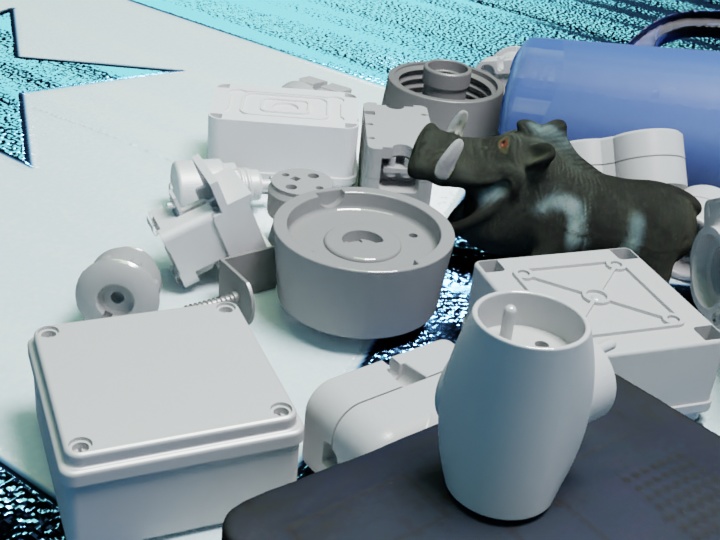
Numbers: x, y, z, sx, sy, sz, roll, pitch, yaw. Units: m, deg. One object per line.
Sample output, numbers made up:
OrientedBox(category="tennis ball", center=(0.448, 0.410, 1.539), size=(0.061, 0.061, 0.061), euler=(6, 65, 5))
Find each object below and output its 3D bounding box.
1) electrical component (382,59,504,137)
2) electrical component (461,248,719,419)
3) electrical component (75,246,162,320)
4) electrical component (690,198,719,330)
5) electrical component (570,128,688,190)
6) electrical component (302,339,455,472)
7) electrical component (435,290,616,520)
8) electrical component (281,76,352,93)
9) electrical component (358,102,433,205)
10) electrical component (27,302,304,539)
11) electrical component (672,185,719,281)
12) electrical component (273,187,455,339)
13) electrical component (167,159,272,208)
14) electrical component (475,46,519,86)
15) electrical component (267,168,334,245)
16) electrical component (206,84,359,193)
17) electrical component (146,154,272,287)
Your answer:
OrientedBox(category="electrical component", center=(0.071, -0.144, 0.916), size=(0.108, 0.060, 0.108), euler=(5, 30, -3))
OrientedBox(category="electrical component", center=(0.129, 0.038, 0.610), size=(0.109, 0.056, 0.108), euler=(-5, 31, -18))
OrientedBox(category="electrical component", center=(-0.138, 0.006, 0.634), size=(0.048, 0.048, 0.062), euler=(4, 23, -2))
OrientedBox(category="electrical component", center=(0.246, 0.000, 0.603), size=(0.062, 0.089, 0.150), euler=(0, -1, -7))
OrientedBox(category="electrical component", center=(0.161, -0.051, 0.761), size=(0.138, 0.073, 0.052), euler=(-7, -8, 28))
OrientedBox(category="electrical component", center=(0.028, 0.079, 0.523), size=(0.095, 0.053, 0.059), euler=(-16, 36, -34))
OrientedBox(category="electrical component", center=(0.072, 0.047, 0.419), size=(0.079, 0.077, 0.044), euler=(-17, 35, -37))
OrientedBox(category="electrical component", center=(-0.042, -0.135, 0.897), size=(0.066, 0.048, 0.055), euler=(21, 25, 25))
OrientedBox(category="electrical component", center=(0.026, -0.081, 0.802), size=(0.050, 0.055, 0.089), euler=(3, 30, -4))
OrientedBox(category="electrical component", center=(-0.095, 0.070, 0.515), size=(0.109, 0.056, 0.108), euler=(-7, 32, -22))
OrientedBox(category="electrical component", center=(0.232, -0.024, 0.741), size=(0.055, 0.055, 0.047), euler=(21, 37, 25))
OrientedBox(category="electrical component", center=(0.000, 0.000, 0.650), size=(0.108, 0.060, 0.108), euler=(4, 30, -2))
OrientedBox(category="electrical component", center=(-0.099, -0.058, 0.756), size=(0.078, 0.040, 0.040), euler=(-5, 31, -18))
OrientedBox(category="electrical component", center=(0.137, -0.170, 0.974), size=(0.078, 0.058, 0.057), euler=(2, 25, 24))
OrientedBox(category="electrical component", center=(-0.039, -0.033, 0.707), size=(0.045, 0.055, 0.045), euler=(4, 30, -2))
OrientedBox(category="electrical component", center=(-0.058, -0.098, 0.816), size=(0.113, 0.057, 0.078), euler=(4, 29, -3))
OrientedBox(category="electrical component", center=(-0.095, -0.025, 0.671), size=(0.064, 0.081, 0.042), euler=(-26, 37, -9))
